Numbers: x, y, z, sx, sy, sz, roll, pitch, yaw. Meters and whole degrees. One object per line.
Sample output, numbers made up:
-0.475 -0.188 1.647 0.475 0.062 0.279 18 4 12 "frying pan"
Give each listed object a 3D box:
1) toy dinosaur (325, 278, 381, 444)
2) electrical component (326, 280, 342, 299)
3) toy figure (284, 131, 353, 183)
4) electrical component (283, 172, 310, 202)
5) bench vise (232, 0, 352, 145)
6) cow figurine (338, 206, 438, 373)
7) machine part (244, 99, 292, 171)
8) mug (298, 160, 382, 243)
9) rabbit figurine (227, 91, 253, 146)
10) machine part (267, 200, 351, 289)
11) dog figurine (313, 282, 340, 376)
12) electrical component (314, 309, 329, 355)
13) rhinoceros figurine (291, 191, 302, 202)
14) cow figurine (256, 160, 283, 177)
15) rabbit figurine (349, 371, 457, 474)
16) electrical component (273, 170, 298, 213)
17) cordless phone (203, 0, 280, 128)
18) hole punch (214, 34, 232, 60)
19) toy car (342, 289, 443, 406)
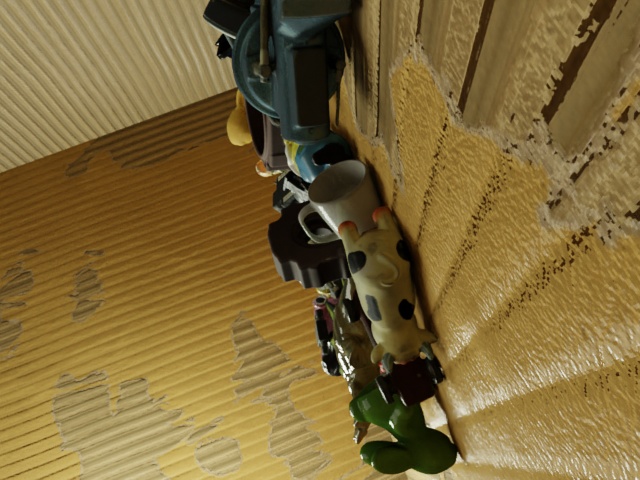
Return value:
0.069 0.170 0.996 0.199 0.105 0.470 -135 42 -63 "toy dinosaur"
0.058 0.086 1.120 0.078 0.102 0.045 38 163 33 "electrical component"
0.003 -0.124 0.795 0.180 0.089 0.082 -144 44 -68 "toy figure"
-0.002 -0.096 0.994 0.119 0.075 0.047 36 151 11 "electrical component"
-0.039 -0.220 0.547 0.241 0.129 0.223 -125 16 -60 "bench vise"
0.086 0.072 0.659 0.127 0.085 0.194 -105 -2 -50 "cow figurine"
-0.076 -0.237 0.931 0.200 0.087 0.202 93 162 -44 "machine part"
0.034 -0.031 0.694 0.107 0.109 0.081 55 -179 -34 "mug"
-0.121 -0.266 1.135 0.122 0.173 0.162 -108 -6 -70 "rabbit figurine"
-0.002 -0.003 0.883 0.179 0.179 0.056 -114 7 -46 "machine part"
0.047 0.206 1.251 0.191 0.109 0.219 -66 -24 -60 "dog figurine"
0.003 0.188 1.081 0.063 0.021 0.094 96 164 -64 "electrical component"
0.012 -0.047 1.082 0.190 0.073 0.112 59 -176 -14 "rhinoceros figurine"
-0.093 -0.211 1.264 0.068 0.167 0.098 19 165 25 "cow figurine"
0.136 0.293 0.830 0.170 0.159 0.121 53 165 7 "rabbit figurine"
-0.049 -0.112 1.187 0.058 0.115 0.134 34 -148 -30 "electrical component"
-0.063 -0.251 0.733 0.184 0.089 0.146 66 -150 -11 "cordless phone"
-0.133 -0.381 1.052 0.092 0.142 0.116 39 -150 -36 "hole punch"
0.101 0.144 0.769 0.053 0.089 0.202 74 173 -51 "toy car"
